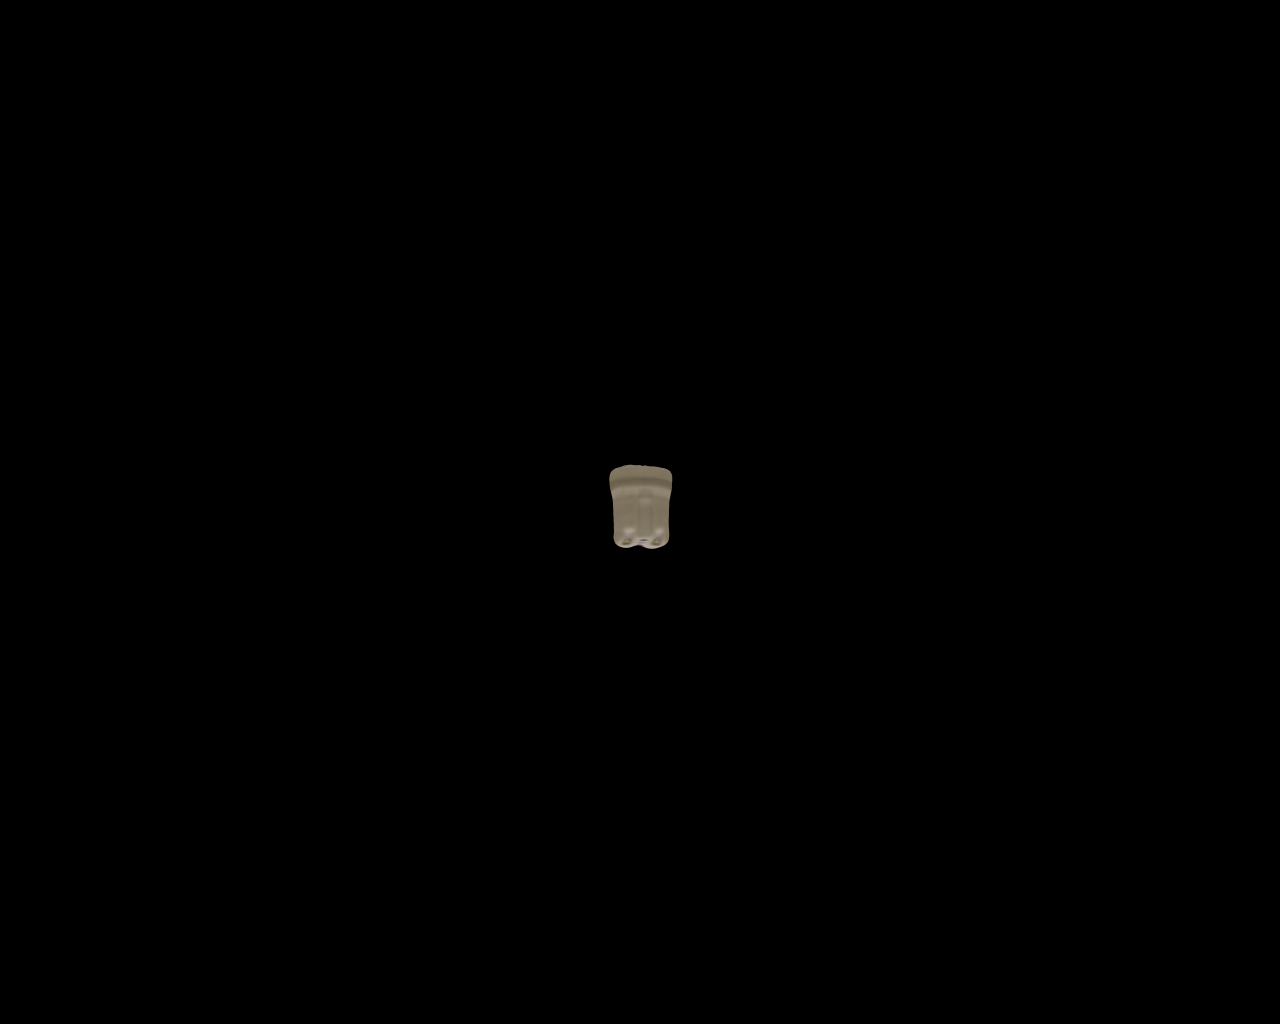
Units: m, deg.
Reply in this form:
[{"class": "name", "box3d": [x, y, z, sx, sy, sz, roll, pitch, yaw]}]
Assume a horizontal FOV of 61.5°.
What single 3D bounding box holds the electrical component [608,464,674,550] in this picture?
[{"class": "electrical component", "box3d": [0.001, -0.003, 0.650, 0.040, 0.046, 0.040, 0, -11, 0]}]
